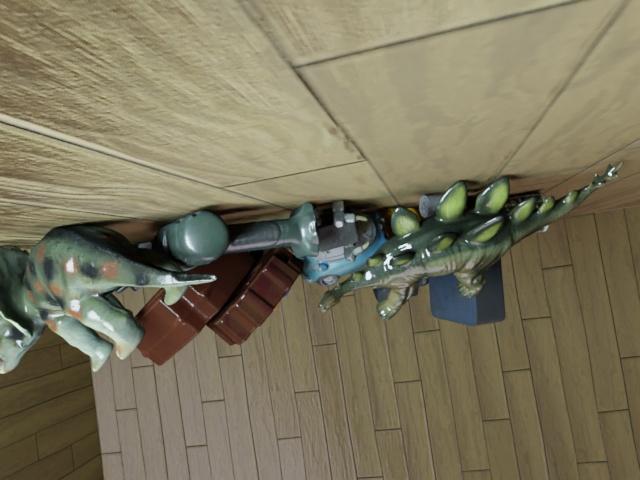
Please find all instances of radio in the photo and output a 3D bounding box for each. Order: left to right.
[{"bbox_3d":[0.267,0.039,1.007,0.073,0.229,0.131,-2,178,-27],"label":"radio"}]

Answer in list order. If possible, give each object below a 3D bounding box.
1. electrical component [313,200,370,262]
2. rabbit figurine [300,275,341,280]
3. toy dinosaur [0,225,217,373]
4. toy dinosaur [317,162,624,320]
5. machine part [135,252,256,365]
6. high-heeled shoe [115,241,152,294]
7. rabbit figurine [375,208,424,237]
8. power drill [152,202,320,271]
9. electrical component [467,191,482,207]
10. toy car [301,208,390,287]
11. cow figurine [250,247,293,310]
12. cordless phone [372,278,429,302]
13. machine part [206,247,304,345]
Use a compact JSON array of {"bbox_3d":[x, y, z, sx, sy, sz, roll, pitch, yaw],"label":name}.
[{"bbox_3d":[0.028,-0.012,0.761,0.078,0.045,0.102,-15,137,-4],"label":"electrical component"},{"bbox_3d":[-0.043,0.047,1.251,0.159,0.121,0.170,1,170,-26],"label":"rabbit figurine"},{"bbox_3d":[-0.288,0.049,0.639,0.405,0.192,0.131,-32,-154,38],"label":"toy dinosaur"},{"bbox_3d":[0.211,0.003,0.784,0.472,0.105,0.198,-22,150,-7],"label":"toy dinosaur"},{"bbox_3d":[-0.211,0.088,0.873,0.201,0.087,0.201,-39,-167,37],"label":"machine part"},{"bbox_3d":[-0.300,0.026,0.958,0.145,0.086,0.249,-38,-160,-7],"label":"high-heeled shoe"},{"bbox_3d":[0.147,0.011,0.995,0.162,0.122,0.173,-44,140,-5],"label":"rabbit figurine"},{"bbox_3d":[-0.116,-0.003,0.715,0.207,0.086,0.232,0,174,-19],"label":"power drill"},{"bbox_3d":[0.247,-0.060,0.862,0.063,0.021,0.094,-28,178,-2],"label":"electrical component"},{"bbox_3d":[0.032,-0.001,0.856,0.162,0.109,0.102,-16,151,3],"label":"toy car"},{"bbox_3d":[-0.098,0.051,0.986,0.098,0.167,0.068,11,136,5],"label":"cow figurine"},{"bbox_3d":[0.191,0.055,1.138,0.146,0.089,0.184,-7,157,-26],"label":"cordless phone"},{"bbox_3d":[-0.101,0.083,0.835,0.179,0.056,0.179,-47,-171,9],"label":"machine part"}]
